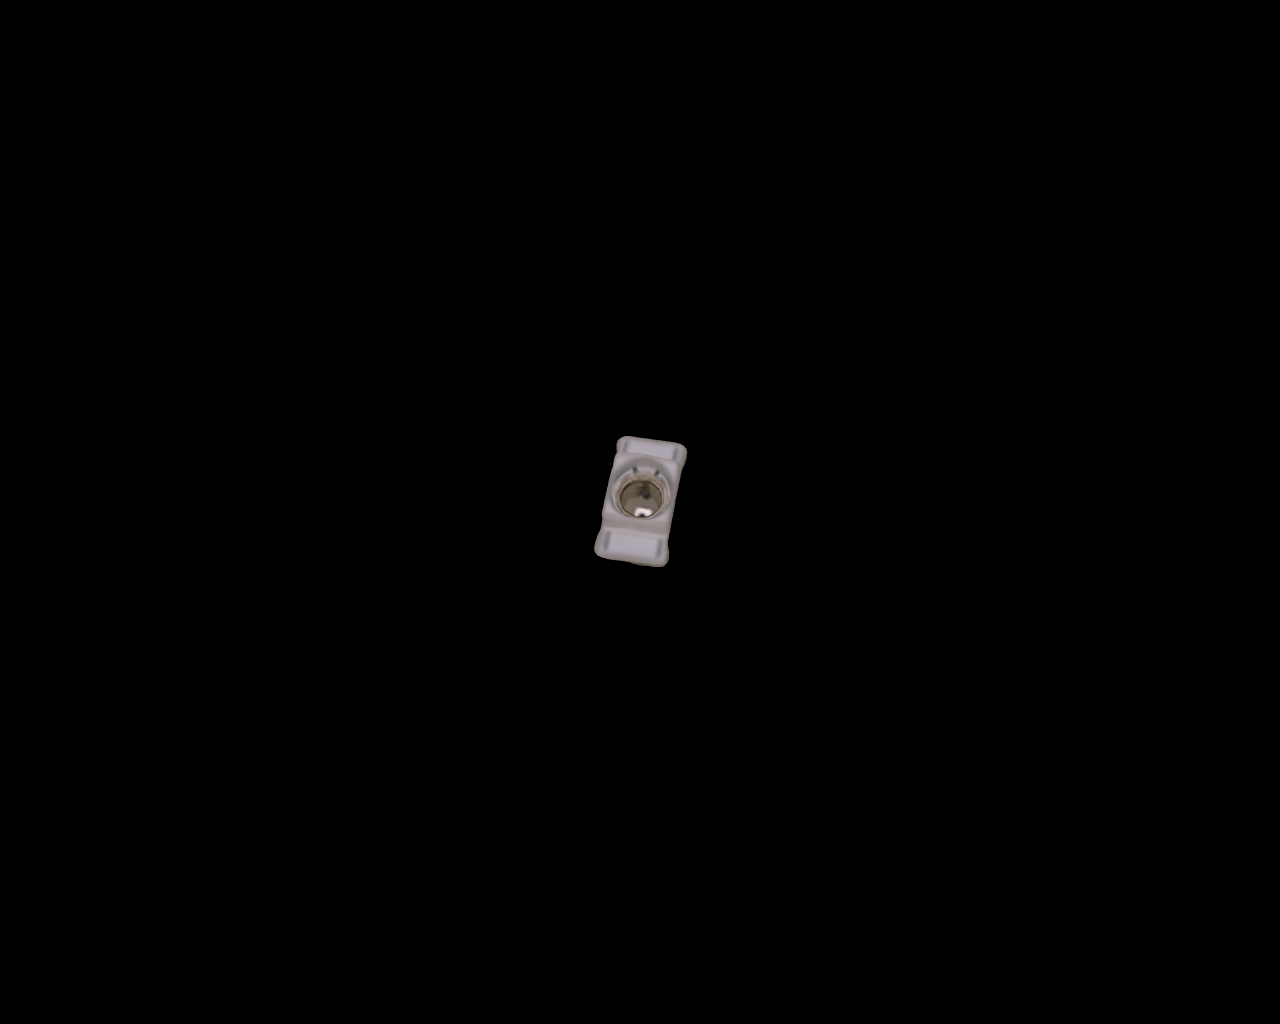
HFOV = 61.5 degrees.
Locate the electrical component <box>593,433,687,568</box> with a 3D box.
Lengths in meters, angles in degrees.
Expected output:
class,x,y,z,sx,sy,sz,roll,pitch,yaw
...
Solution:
class,x,y,z,sx,sy,sz,roll,pitch,yaw
electrical component,0.001,-0.003,0.650,0.042,0.081,0.063,11,-24,5
